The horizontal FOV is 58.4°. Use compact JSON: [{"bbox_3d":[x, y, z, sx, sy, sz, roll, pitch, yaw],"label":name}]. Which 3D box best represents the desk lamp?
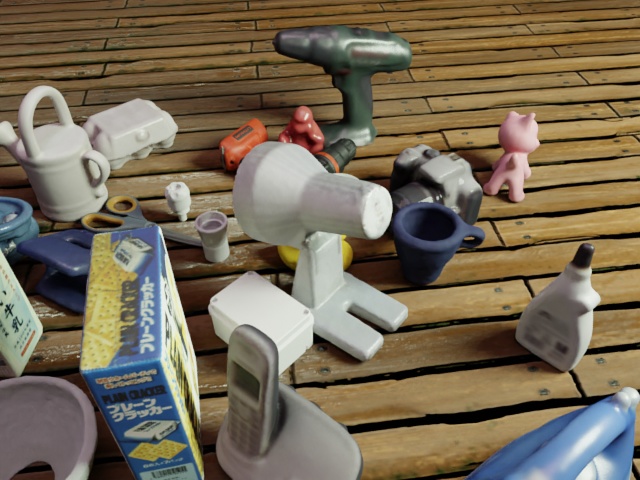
[{"bbox_3d":[0.006,0.002,0.675,0.202,0.214,0.118,27,50,26],"label":"desk lamp"}]

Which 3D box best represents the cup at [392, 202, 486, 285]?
[{"bbox_3d":[0.150,0.012,0.750,0.117,0.095,0.091,5,43,6],"label":"cup"}]

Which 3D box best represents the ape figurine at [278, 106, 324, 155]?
[{"bbox_3d":[-0.031,-0.181,0.961,0.077,0.092,0.076,12,44,13],"label":"ape figurine"}]

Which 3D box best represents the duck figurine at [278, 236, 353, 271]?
[{"bbox_3d":[-0.007,-0.004,0.776,0.104,0.086,0.077,6,43,8],"label":"duck figurine"}]

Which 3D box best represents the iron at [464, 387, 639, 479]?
[{"bbox_3d":[0.224,0.199,0.514,0.259,0.141,0.118,-29,50,-27],"label":"iron"}]

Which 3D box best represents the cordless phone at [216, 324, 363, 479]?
[{"bbox_3d":[-0.031,0.168,0.518,0.147,0.185,0.094,26,49,26],"label":"cordless phone"}]

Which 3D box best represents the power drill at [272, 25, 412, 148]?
[{"bbox_3d":[0.038,-0.259,0.958,0.230,0.208,0.075,-13,44,-13],"label":"power drill"}]

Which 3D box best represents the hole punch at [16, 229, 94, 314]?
[{"bbox_3d":[-0.317,0.024,0.745,0.108,0.091,0.101,19,47,20],"label":"hole punch"}]

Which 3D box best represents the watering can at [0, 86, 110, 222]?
[{"bbox_3d":[-0.393,-0.130,0.834,0.173,0.194,0.101,-4,43,-3],"label":"watering can"}]

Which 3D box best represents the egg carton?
[{"bbox_3d":[-0.326,-0.183,0.982,0.151,0.069,0.107,-32,52,-30],"label":"egg carton"}]

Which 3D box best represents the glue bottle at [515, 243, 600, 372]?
[{"bbox_3d":[0.270,0.069,0.630,0.037,0.173,0.078,-33,52,-30],"label":"glue bottle"}]

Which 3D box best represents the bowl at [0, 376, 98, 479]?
[{"bbox_3d":[-0.291,0.219,0.547,0.167,0.075,0.167,0,43,0],"label":"bowl"}]

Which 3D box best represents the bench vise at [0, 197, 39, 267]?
[{"bbox_3d":[-0.429,-0.017,0.695,0.121,0.220,0.207,-7,43,-6],"label":"bench vise"}]

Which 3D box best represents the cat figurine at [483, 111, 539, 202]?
[{"bbox_3d":[0.307,-0.143,0.898,0.067,0.118,0.128,14,45,16],"label":"cat figurine"}]

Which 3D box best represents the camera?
[{"bbox_3d":[0.145,-0.073,0.837,0.137,0.101,0.142,-26,49,-25],"label":"camera"}]
